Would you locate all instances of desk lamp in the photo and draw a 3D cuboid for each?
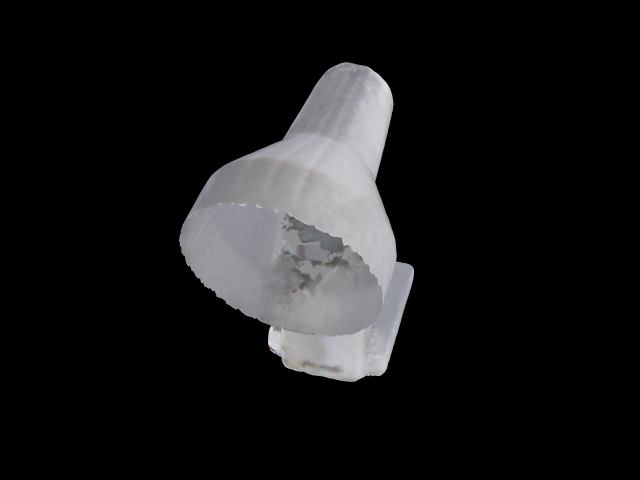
[{"bbox_3d":[0.004,0.001,0.400,0.117,0.214,0.203,11,39,14],"label":"desk lamp"}]
